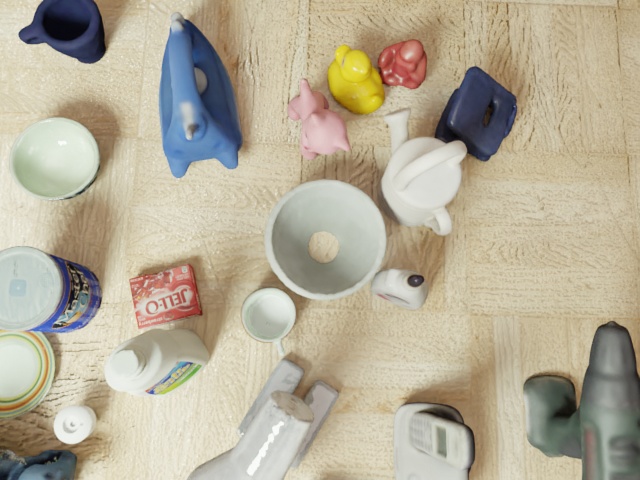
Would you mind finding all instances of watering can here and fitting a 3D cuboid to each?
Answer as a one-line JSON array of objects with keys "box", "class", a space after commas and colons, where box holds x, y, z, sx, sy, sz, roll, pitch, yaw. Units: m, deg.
[{"box": [0.132, -0.092, 0.766, 0.173, 0.194, 0.101, 44, 82, 6], "class": "watering can"}]

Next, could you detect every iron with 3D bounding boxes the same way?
[{"box": [-0.185, -0.227, 0.808, 0.118, 0.141, 0.258, -10, 80, -3], "class": "iron"}]

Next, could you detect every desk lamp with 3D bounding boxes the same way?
[{"box": [-0.067, 0.252, 0.688, 0.118, 0.213, 0.203, 30, 80, 4], "class": "desk lamp"}]

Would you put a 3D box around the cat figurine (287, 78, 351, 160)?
[{"box": [-0.002, -0.169, 0.815, 0.067, 0.118, 0.128, -20, 81, -5], "class": "cat figurine"}]

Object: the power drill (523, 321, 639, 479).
[{"box": [0.326, 0.219, 0.707, 0.075, 0.208, 0.230, -2, 80, -2], "class": "power drill"}]

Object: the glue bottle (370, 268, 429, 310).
[{"box": [0.111, 0.060, 0.748, 0.078, 0.173, 0.037, 19, 80, 2], "class": "glue bottle"}]

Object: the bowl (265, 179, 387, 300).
[{"box": [0.007, 0.003, 0.806, 0.167, 0.075, 0.167, 0, 80, -1], "class": "bowl"}]

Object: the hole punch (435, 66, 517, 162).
[{"box": [0.235, -0.184, 0.838, 0.101, 0.091, 0.109, 23, 80, 3], "class": "hole punch"}]

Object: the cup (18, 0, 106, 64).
[{"box": [-0.366, -0.297, 0.840, 0.118, 0.095, 0.091, -21, 81, -5], "class": "cup"}]

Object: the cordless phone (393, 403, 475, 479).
[{"box": [0.148, 0.280, 0.703, 0.094, 0.185, 0.147, -3, 80, -2], "class": "cordless phone"}]

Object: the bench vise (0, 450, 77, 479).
[{"box": [-0.398, 0.282, 0.670, 0.207, 0.220, 0.121, -11, 80, -3], "class": "bench vise"}]

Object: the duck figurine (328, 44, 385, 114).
[{"box": [0.056, -0.242, 0.846, 0.077, 0.086, 0.104, -36, 82, -7], "class": "duck figurine"}]

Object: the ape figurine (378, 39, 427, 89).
[{"box": [0.129, -0.267, 0.849, 0.076, 0.092, 0.078, -37, 82, -7], "class": "ape figurine"}]
